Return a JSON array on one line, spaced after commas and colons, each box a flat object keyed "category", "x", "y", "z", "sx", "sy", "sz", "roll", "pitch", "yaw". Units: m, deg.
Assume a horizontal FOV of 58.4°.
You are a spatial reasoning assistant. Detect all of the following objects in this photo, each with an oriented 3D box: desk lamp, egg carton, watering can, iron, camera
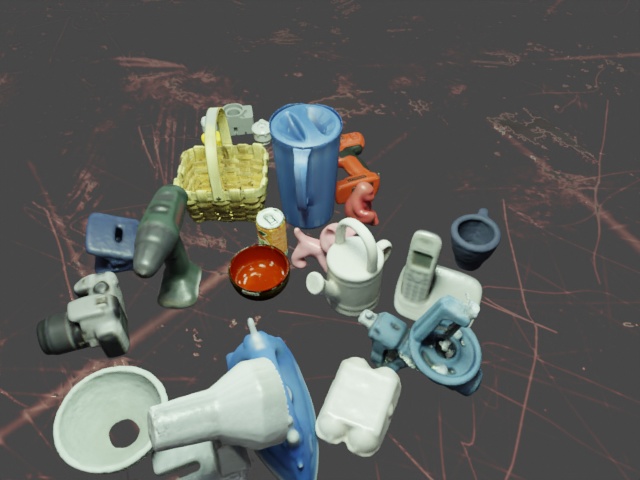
[{"category": "desk lamp", "x": -0.144, "y": 0.268, "z": 0.788, "sx": 0.203, "sy": 0.214, "sz": 0.117, "roll": -19, "pitch": 51, "yaw": -15}, {"category": "egg carton", "x": 0.062, "y": 0.258, "z": 0.892, "sx": 0.107, "sy": 0.069, "sz": 0.150, "roll": 16, "pitch": 51, "yaw": 14}, {"category": "watering can", "x": 0.057, "y": 0.046, "z": 0.993, "sx": 0.100, "sy": 0.194, "sz": 0.173, "roll": 24, "pitch": 53, "yaw": 20}, {"category": "iron", "x": -0.063, "y": 0.244, "z": 0.857, "sx": 0.119, "sy": 0.141, "sz": 0.257, "roll": -18, "pitch": 51, "yaw": -15}, {"category": "camera", "x": -0.408, "y": 0.131, "z": 0.982, "sx": 0.137, "sy": 0.101, "sz": 0.143, "roll": -15, "pitch": 51, "yaw": -12}]

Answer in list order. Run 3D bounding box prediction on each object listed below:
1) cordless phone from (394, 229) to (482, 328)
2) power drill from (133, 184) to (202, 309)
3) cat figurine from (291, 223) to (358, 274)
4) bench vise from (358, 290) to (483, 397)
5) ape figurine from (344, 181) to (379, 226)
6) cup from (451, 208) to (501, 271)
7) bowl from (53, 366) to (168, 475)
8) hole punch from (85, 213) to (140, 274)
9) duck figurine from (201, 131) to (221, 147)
[{"category": "cordless phone", "x": 0.207, "y": 0.068, "z": 0.980, "sx": 0.147, "sy": 0.185, "sz": 0.094, "roll": 15, "pitch": 51, "yaw": 13}, {"category": "power drill", "x": -0.265, "y": 0.025, "z": 1.003, "sx": 0.075, "sy": 0.208, "sz": 0.229, "roll": -2, "pitch": 49, "yaw": -1}, {"category": "cat figurine", "x": 0.010, "y": 0.004, "z": 1.080, "sx": 0.127, "sy": 0.118, "sz": 0.067, "roll": 10, "pitch": 50, "yaw": 9}, {"category": "bench vise", "x": 0.159, "y": 0.153, "z": 0.883, "sx": 0.207, "sy": 0.220, "sz": 0.121, "roll": 6, "pitch": 49, "yaw": 6}, {"category": "ape figurine", "x": 0.088, "y": -0.079, "z": 1.169, "sx": 0.076, "sy": 0.092, "sz": 0.078, "roll": 12, "pitch": 50, "yaw": 11}, {"category": "cup", "x": 0.293, "y": 0.003, "z": 1.095, "sx": 0.091, "sy": 0.095, "sz": 0.118, "roll": 18, "pitch": 51, "yaw": 15}, {"category": "bowl", "x": -0.307, "y": 0.281, "z": 0.869, "sx": 0.167, "sy": 0.075, "sz": 0.167, "roll": 0, "pitch": 49, "yaw": 0}, {"category": "hole punch", "x": -0.390, "y": 0.001, "z": 1.101, "sx": 0.101, "sy": 0.091, "sz": 0.108, "roll": -8, "pitch": 50, "yaw": -7}, {"category": "duck figurine", "x": -0.227, "y": -0.201, "z": 1.279, "sx": 0.104, "sy": 0.086, "sz": 0.078, "roll": 37, "pitch": 58, "yaw": 28}]
